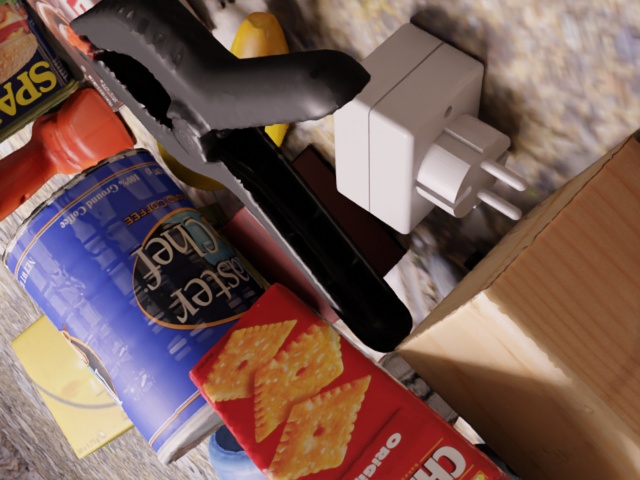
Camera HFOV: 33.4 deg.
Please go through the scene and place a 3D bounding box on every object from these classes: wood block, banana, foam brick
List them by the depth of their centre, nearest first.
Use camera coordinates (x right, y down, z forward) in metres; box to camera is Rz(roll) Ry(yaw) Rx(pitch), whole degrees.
[{"bbox_3d":[0.141,0.076,0.388,0.206,0.090,0.090,46,156,3],"label":"wood block"},{"bbox_3d":[-0.004,0.001,0.560,0.078,0.051,0.053,48,156,-2],"label":"foam brick"},{"bbox_3d":[-0.053,-0.061,0.561,0.069,0.037,0.198,50,156,-13],"label":"banana"}]

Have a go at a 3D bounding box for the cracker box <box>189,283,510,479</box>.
[{"bbox_3d":[0.045,0.119,0.447,0.164,0.072,0.214,46,176,-25],"label":"cracker box"}]

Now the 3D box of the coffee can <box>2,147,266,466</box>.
[{"bbox_3d":[-0.088,0.035,0.581,0.140,0.102,0.103,49,157,8],"label":"coffee can"}]

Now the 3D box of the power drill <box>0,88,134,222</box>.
[{"bbox_3d":[-0.215,-0.026,0.702,0.057,0.187,0.185,57,156,-18],"label":"power drill"}]

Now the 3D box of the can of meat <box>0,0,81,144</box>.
[{"bbox_3d":[-0.222,-0.109,0.691,0.058,0.102,0.084,10,135,56],"label":"can of meat"}]

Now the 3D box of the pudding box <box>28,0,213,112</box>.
[{"bbox_3d":[-0.116,-0.130,0.556,0.113,0.039,0.090,51,154,-12],"label":"pudding box"}]

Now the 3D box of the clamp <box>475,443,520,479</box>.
[{"bbox_3d":[0.115,0.137,0.588,0.120,0.039,0.172,52,156,-11],"label":"clamp"}]

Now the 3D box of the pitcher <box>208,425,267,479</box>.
[{"bbox_3d":[0.014,0.213,0.757,0.242,0.149,0.145,60,163,-20],"label":"pitcher"}]

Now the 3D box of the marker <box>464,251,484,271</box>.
[{"bbox_3d":[0.111,0.050,0.484,0.121,0.020,0.020,45,156,5],"label":"marker"}]

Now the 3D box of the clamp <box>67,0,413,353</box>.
[{"bbox_3d":[-0.041,-0.056,0.445,0.210,0.036,0.164,41,159,26],"label":"clamp"}]
